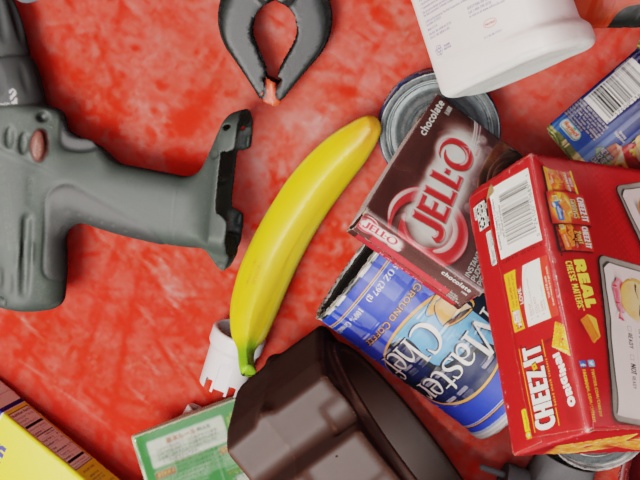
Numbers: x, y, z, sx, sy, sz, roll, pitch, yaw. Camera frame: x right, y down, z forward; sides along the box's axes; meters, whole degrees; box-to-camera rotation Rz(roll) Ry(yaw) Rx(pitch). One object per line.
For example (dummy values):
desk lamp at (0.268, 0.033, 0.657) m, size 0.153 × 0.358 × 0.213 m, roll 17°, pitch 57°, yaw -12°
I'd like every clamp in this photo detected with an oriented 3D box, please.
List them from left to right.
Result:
clamp at (-0.039, -0.182, 0.731) m, size 0.120 × 0.039 × 0.171 m, roll 13°, pitch 101°, yaw 4°

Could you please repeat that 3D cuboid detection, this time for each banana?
banana at (-0.017, -0.001, 0.751) m, size 0.037 × 0.070 × 0.198 m, roll 23°, pitch 94°, yaw -39°

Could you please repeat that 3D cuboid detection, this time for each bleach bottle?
bleach bottle at (0.087, -0.224, 0.679) m, size 0.103 × 0.067 × 0.251 m, roll -20°, pitch 86°, yaw 44°

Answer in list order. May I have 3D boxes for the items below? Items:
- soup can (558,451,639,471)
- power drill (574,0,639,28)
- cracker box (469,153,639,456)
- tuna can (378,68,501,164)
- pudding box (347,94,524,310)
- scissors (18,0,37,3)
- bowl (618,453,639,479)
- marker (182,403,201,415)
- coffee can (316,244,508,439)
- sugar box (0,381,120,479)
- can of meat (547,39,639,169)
soup can at (0.182, 0.108, 0.736) m, size 0.068 × 0.102 × 0.068 m, roll 1°, pitch 100°, yaw 4°
power drill at (0.237, -0.204, 0.697) m, size 0.187 × 0.057 × 0.184 m, roll -1°, pitch 100°, yaw 5°
cracker box at (0.202, 0.044, 0.657) m, size 0.213 × 0.072 × 0.164 m, roll 5°, pitch 67°, yaw -32°
tuna can at (0.083, -0.076, 0.745) m, size 0.086 × 0.033 × 0.086 m, roll 1°, pitch 102°, yaw 3°
pudding box at (0.082, -0.025, 0.686) m, size 0.090 × 0.039 × 0.113 m, roll 35°, pitch 56°, yaw -5°
scissors at (-0.160, -0.251, 0.735) m, size 0.096 × 0.016 × 0.201 m, roll 31°, pitch 82°, yaw 26°
bowl at (0.289, 0.168, 0.763) m, size 0.162 × 0.055 × 0.162 m, roll 1°, pitch 101°, yaw 4°
marker at (-0.122, 0.178, 0.813) m, size 0.020 × 0.020 × 0.121 m, roll 31°, pitch 101°, yaw -2°
coffee can at (0.083, 0.054, 0.733) m, size 0.140 × 0.102 × 0.103 m, roll 37°, pitch 101°, yaw -3°
sugar box at (-0.219, 0.186, 0.798) m, size 0.176 × 0.048 × 0.093 m, roll 36°, pitch 101°, yaw 3°
can of meat at (0.206, -0.071, 0.704) m, size 0.084 × 0.102 × 0.057 m, roll -41°, pitch 57°, yaw 12°
